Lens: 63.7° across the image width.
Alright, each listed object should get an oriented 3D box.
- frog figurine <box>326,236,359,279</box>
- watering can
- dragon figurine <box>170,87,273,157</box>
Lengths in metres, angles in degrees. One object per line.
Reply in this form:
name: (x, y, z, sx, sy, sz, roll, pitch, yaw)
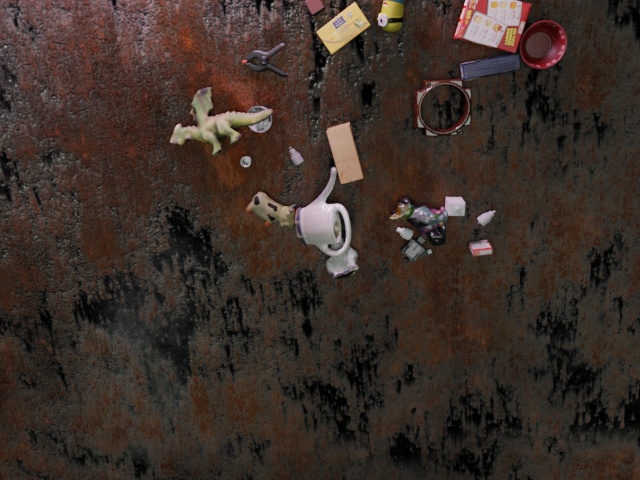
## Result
frog figurine: (0.082, 0.070, 2.076, 0.136, 0.122, 0.162, -29, 68, 21)
watering can: (0.006, -0.100, 1.991, 0.224, 0.105, 0.345, -5, 102, 24)
dragon figurine: (-0.390, -0.456, 1.923, 0.407, 0.123, 0.242, -32, 94, 18)
